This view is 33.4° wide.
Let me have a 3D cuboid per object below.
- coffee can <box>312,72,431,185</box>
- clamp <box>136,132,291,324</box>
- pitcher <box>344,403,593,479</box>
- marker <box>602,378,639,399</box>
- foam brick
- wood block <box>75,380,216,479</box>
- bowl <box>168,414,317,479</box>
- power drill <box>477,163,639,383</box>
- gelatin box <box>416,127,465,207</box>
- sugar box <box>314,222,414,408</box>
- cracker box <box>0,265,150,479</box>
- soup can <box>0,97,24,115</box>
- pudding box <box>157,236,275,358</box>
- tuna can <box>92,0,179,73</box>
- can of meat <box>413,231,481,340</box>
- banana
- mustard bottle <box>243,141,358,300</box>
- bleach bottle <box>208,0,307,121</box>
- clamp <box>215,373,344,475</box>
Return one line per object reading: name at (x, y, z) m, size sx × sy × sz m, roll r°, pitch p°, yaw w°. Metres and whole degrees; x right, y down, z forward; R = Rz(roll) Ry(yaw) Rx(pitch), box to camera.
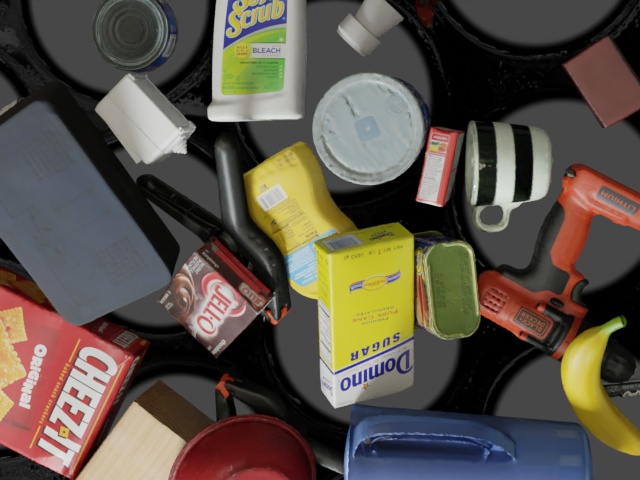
coffee can at (0.054, -0.110, 1.036) m, size 0.103 × 0.140 × 0.103 m, roll 1°, pitch 98°, yaw 9°
clamp at (-0.101, -0.004, 1.110) m, size 0.165 × 0.036 × 0.210 m, roll -10°, pitch 114°, yaw 46°
pitcher at (0.145, 0.229, 1.069) m, size 0.243 × 0.149 × 0.145 m, roll 0°, pitch 97°, yaw 6°
marker at (0.325, 0.150, 1.090) m, size 0.121 × 0.020 × 0.020 m, roll -7°, pitch 96°, yaw 9°
foam brick at (0.278, -0.153, 1.040) m, size 0.051 × 0.053 × 0.078 m, roll -34°, pitch 90°, yaw 11°
wood block at (-0.210, 0.266, 1.154) m, size 0.090 × 0.090 × 0.206 m, roll 37°, pitch 101°, yaw 2°
bowl at (-0.073, 0.262, 1.087) m, size 0.162 × 0.055 × 0.162 m, roll -4°, pitch 105°, yaw -17°
power drill at (0.266, 0.032, 1.064) m, size 0.184 × 0.057 × 0.188 m, roll 29°, pitch 100°, yaw 1°
gelatin box at (0.119, -0.075, 1.057) m, size 0.030 × 0.089 × 0.073 m, roll 13°, pitch 99°, yaw 10°
sugar box at (0.046, 0.076, 1.066) m, size 0.093 × 0.048 × 0.176 m, roll -12°, pitch 115°, yaw -18°
cracker box at (-0.319, 0.139, 1.163) m, size 0.214 × 0.072 × 0.164 m, roll 27°, pitch 101°, yaw 4°
soup can at (-0.341, -0.098, 1.137) m, size 0.102 × 0.068 × 0.068 m, roll -30°, pitch 92°, yaw 11°
pudding box at (-0.109, 0.060, 1.109) m, size 0.090 × 0.039 × 0.114 m, roll 45°, pitch 140°, yaw 2°
tuna can at (-0.194, -0.219, 1.115) m, size 0.086 × 0.033 × 0.086 m, roll 1°, pitch 97°, yaw 9°
can of meat at (0.120, 0.045, 1.068) m, size 0.057 × 0.084 × 0.102 m, roll -8°, pitch 97°, yaw -12°
banana at (0.276, 0.151, 1.050) m, size 0.070 × 0.037 × 0.197 m, roll 0°, pitch 134°, yaw 25°
mustard bottle at (-0.007, 0.001, 1.100) m, size 0.096 × 0.058 × 0.191 m, roll -30°, pitch 93°, yaw 30°
bleach bottle at (-0.065, -0.247, 1.078) m, size 0.102 × 0.068 × 0.251 m, roll 0°, pitch 95°, yaw 9°
clamp at (-0.062, 0.224, 1.152) m, size 0.120 × 0.039 × 0.171 m, roll -44°, pitch 92°, yaw 7°
